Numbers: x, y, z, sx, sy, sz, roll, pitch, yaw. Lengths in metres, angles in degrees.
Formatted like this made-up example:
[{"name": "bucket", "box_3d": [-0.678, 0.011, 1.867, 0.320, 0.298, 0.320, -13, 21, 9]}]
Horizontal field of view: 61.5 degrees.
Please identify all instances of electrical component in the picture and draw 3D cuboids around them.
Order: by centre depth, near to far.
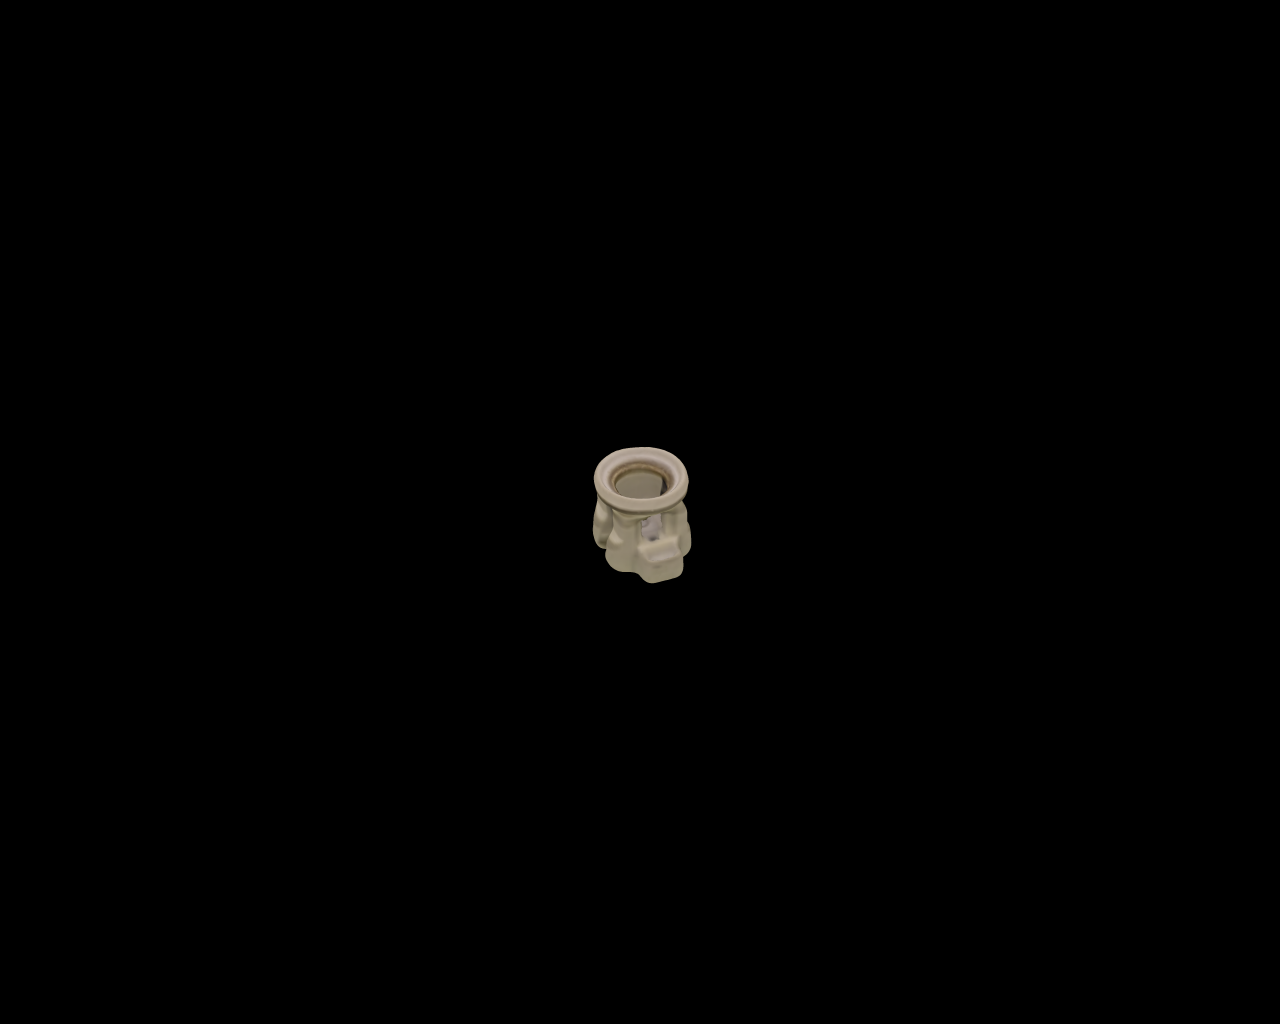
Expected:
[{"name": "electrical component", "box_3d": [0.001, -0.003, 0.650, 0.058, 0.056, 0.078, -14, 42, -16]}]
